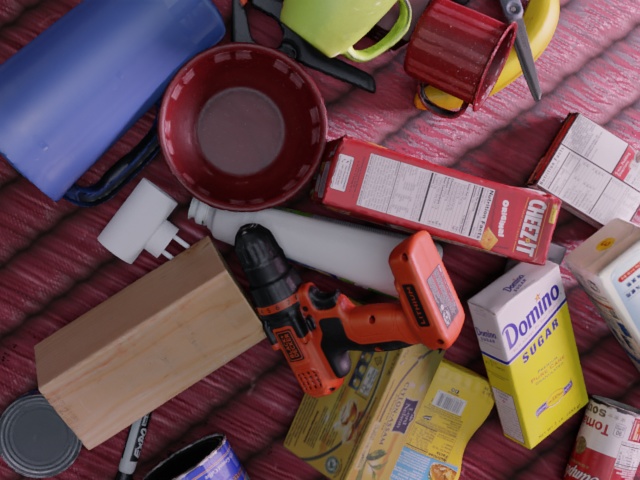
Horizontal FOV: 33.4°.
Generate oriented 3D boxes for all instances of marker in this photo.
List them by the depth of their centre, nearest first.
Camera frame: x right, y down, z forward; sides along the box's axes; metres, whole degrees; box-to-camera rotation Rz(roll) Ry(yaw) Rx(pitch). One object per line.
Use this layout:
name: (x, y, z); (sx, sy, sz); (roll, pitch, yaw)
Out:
marker: (-0.191, 0.207, 1.096); (0.020, 0.020, 0.121); (17, 93, -6)

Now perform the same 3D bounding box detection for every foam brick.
foam brick: (0.071, -0.225, 1.057); (0.053, 0.078, 0.051); (28, 90, -6)

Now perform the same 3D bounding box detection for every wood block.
wood block: (-0.166, 0.099, 1.044); (0.206, 0.091, 0.090); (-32, 118, -2)

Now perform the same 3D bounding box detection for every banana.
banana: (0.183, -0.193, 1.093); (0.070, 0.037, 0.198); (41, 88, 16)

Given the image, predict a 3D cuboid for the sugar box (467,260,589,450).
sugar box: (0.211, 0.113, 1.069); (0.093, 0.048, 0.176); (-34, 124, -24)

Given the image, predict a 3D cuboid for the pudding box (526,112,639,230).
pudding box: (0.285, -0.067, 1.108); (0.113, 0.039, 0.090); (31, 93, -5)

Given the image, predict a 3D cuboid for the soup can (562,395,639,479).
soup can: (0.300, 0.221, 1.116); (0.068, 0.068, 0.102); (18, 92, -6)

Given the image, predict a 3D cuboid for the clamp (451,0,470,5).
clamp: (0.079, -0.297, 1.003); (0.036, 0.209, 0.164); (-27, 89, 24)

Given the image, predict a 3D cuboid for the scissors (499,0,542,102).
scissors: (0.207, -0.245, 1.071); (0.096, 0.016, 0.202); (-29, 80, -2)

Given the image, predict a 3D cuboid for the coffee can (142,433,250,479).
coffee can: (-0.104, 0.280, 1.067); (0.103, 0.103, 0.140); (-30, 96, -2)

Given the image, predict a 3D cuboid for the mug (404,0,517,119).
mug: (0.131, -0.173, 1.037); (0.081, 0.093, 0.117); (27, 128, 13)

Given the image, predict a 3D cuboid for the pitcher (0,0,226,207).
pitcher: (-0.205, -0.154, 1.022); (0.243, 0.149, 0.145); (-42, 80, -4)

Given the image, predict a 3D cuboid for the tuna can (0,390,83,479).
tuna can: (-0.281, 0.195, 1.080); (0.086, 0.034, 0.086); (0, 94, -5)

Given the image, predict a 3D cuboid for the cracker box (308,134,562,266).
cracker box: (0.103, -0.039, 1.030); (0.213, 0.164, 0.072); (16, 91, -5)

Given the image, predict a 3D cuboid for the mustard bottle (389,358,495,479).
mustard bottle: (0.103, 0.217, 1.103); (0.096, 0.058, 0.191); (24, 92, -9)

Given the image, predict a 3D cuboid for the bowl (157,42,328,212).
bowl: (-0.075, -0.106, 1.029); (0.162, 0.055, 0.162); (0, 91, -7)

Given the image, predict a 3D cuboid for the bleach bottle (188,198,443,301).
bleach bottle: (-0.007, 0.001, 1.067); (0.251, 0.102, 0.068); (16, 91, 2)

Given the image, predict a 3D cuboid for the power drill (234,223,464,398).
power drill: (0.024, 0.050, 0.980); (0.188, 0.057, 0.184); (-16, 109, 34)

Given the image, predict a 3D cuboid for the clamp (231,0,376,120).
clamp: (-0.040, -0.173, 1.072); (0.171, 0.039, 0.120); (45, 85, -4)
